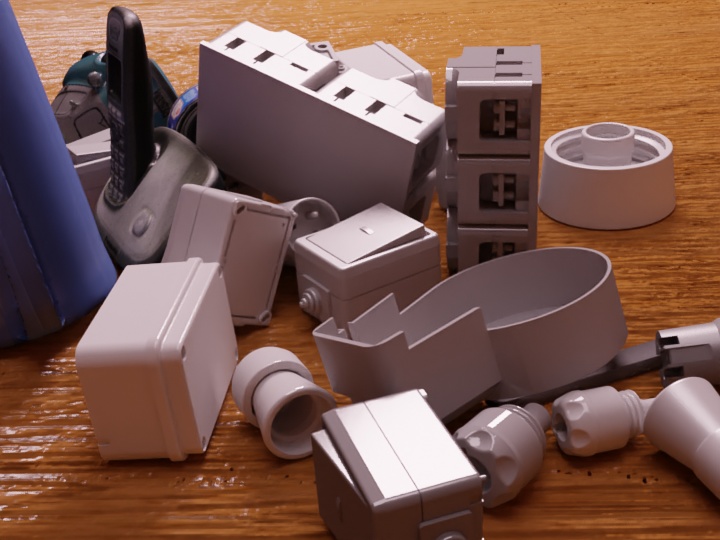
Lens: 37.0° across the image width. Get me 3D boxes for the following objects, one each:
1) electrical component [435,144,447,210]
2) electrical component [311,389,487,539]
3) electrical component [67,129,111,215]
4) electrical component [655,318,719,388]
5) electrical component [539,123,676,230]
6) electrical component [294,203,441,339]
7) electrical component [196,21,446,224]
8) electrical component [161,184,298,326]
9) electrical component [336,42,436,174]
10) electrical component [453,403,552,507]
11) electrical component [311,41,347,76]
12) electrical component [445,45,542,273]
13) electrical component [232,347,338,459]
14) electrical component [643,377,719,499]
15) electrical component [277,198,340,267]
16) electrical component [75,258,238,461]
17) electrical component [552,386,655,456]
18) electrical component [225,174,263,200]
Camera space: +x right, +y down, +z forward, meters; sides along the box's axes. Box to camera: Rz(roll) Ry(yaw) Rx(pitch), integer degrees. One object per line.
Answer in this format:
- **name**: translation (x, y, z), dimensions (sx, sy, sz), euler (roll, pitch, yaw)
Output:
- **electrical component**: translation (0.097, -0.096, 0.854), dimensions (0.062, 0.096, 0.061), euler (-25, 33, -34)
- **electrical component**: translation (0.018, 0.109, 0.503), dimensions (0.061, 0.061, 0.096), euler (-12, 28, -15)
- **electrical component**: translation (-0.221, -0.082, 0.913), dimensions (0.096, 0.061, 0.062), euler (-19, 31, -27)
- **electrical component**: translation (0.197, 0.049, 0.620), dimensions (0.046, 0.040, 0.040), euler (-7, 27, 6)
- **electrical component**: translation (0.196, -0.082, 0.851), dimensions (0.108, 0.060, 0.108), euler (-4, 27, 2)
- **electrical component**: translation (0.000, 0.000, 0.720), dimensions (0.096, 0.061, 0.062), euler (-20, 31, -28)
- **electrical component**: translation (-0.031, -0.103, 0.815), dimensions (0.186, 0.105, 0.060), euler (27, 45, 19)
- **electrical component**: translation (-0.093, -0.004, 0.715), dimensions (0.061, 0.096, 0.062), euler (18, 6, 37)
- **electrical component**: translation (0.020, -0.126, 0.913), dimensions (0.056, 0.108, 0.108), euler (-14, 28, -13)
- **electrical component**: translation (0.076, 0.090, 0.553), dimensions (0.043, 0.043, 0.062), euler (17, 33, 36)
- **electrical component**: translation (-0.042, -0.151, 0.876), dimensions (0.066, 0.055, 0.048), euler (-10, 38, -11)
- **electrical component**: translation (0.092, -0.071, 0.747), dimensions (0.062, 0.150, 0.089), euler (1, 28, 8)
- **electrical component**: translation (-0.043, 0.073, 0.602), dimensions (0.045, 0.045, 0.055), euler (-16, 29, -22)
- **electrical component**: translation (0.180, 0.090, 0.542), dimensions (0.044, 0.044, 0.065), euler (-14, 33, -17)
- **electrical component**: translation (-0.035, -0.022, 0.779), dimensions (0.079, 0.043, 0.077), euler (17, -10, -27)
- **electrical component**: translation (-0.113, 0.050, 0.622), dimensions (0.057, 0.078, 0.113), euler (-4, 27, 8)
- **electrical component**: translation (0.136, 0.079, 0.576), dimensions (0.061, 0.035, 0.035), euler (-9, 27, -13)
- **electrical component**: translation (-0.108, -0.074, 0.896), dimensions (0.055, 0.047, 0.055), euler (-3, 27, 2)
